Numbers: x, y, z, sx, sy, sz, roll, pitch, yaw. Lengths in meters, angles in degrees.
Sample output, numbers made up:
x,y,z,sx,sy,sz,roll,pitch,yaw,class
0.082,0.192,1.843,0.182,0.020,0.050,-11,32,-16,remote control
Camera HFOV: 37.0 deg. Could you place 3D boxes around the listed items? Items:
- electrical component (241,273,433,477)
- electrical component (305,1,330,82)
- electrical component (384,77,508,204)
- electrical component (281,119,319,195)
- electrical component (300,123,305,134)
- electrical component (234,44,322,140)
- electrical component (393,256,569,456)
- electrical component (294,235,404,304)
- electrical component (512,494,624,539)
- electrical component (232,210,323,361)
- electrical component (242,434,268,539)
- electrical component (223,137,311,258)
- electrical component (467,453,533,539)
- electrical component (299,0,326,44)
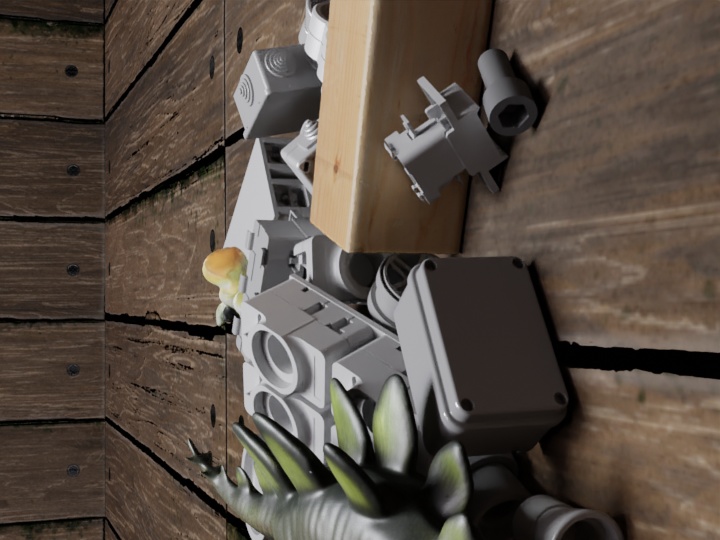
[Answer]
x,y,z,sx,sy,sz,roll,pitch,yaw,class
-0.007,0.095,0.760,0.186,0.060,0.105,30,132,36,electrical component
-0.012,-0.165,0.922,0.138,0.052,0.073,-113,30,-45,electrical component
0.054,-0.081,0.707,0.081,0.064,0.042,52,-174,-35,electrical component
-0.017,-0.084,0.859,0.096,0.062,0.061,51,176,-27,electrical component
-0.026,-0.106,0.967,0.055,0.047,0.055,180,90,-70,electrical component
-0.065,-0.169,1.002,0.048,0.100,0.099,70,155,15,electrical component
0.072,0.051,0.656,0.057,0.078,0.113,114,149,-53,electrical component
0.000,0.000,0.834,0.056,0.089,0.050,162,107,-69,electrical component
0.112,0.148,0.600,0.065,0.044,0.044,-176,87,-74,electrical component
-0.066,0.019,0.908,0.078,0.063,0.121,-131,47,-57,electrical component
-0.078,0.218,1.085,0.108,0.060,0.108,180,90,-70,electrical component
-0.089,-0.038,1.118,0.186,0.060,0.105,115,148,-49,electrical component
0.082,0.136,0.676,0.055,0.045,0.045,-114,31,-50,electrical component
-0.035,-0.230,1.005,0.065,0.044,0.044,127,139,-66,electrical component
